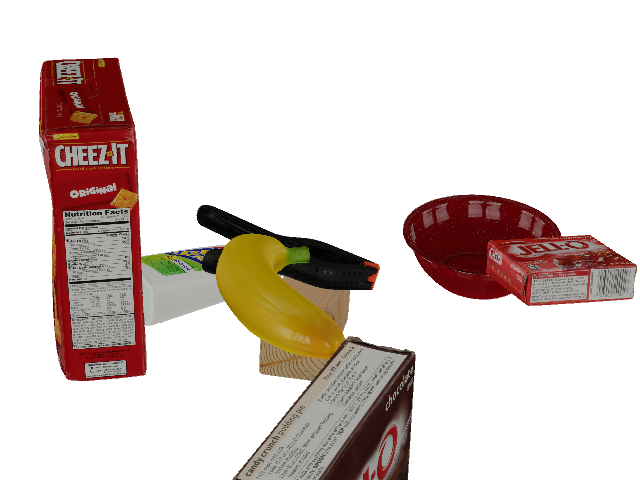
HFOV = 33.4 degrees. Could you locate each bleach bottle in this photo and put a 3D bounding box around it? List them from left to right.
[{"bbox_3d":[-0.141,0.041,1.354,0.250,0.068,0.103,-15,29,-43],"label":"bleach bottle"}]

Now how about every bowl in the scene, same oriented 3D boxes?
[{"bbox_3d":[0.164,0.013,1.102,0.162,0.055,0.162,0,31,0],"label":"bowl"}]

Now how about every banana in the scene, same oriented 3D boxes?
[{"bbox_3d":[-0.031,0.027,0.675,0.069,0.037,0.198,-3,17,-6],"label":"banana"}]

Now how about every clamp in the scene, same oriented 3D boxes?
[{"bbox_3d":[-0.038,0.020,1.150,0.210,0.036,0.164,16,18,-7],"label":"clamp"}]

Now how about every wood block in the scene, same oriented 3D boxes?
[{"bbox_3d":[-0.018,0.106,1.470,0.091,0.090,0.206,6,20,7],"label":"wood block"}]

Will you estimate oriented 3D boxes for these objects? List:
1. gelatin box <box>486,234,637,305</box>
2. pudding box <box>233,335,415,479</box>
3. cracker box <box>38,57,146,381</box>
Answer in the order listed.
[{"bbox_3d":[0.178,0.021,0.798,0.089,0.030,0.073,-3,18,-13],"label":"gelatin box"},{"bbox_3d":[0.004,0.109,0.464,0.039,0.090,0.113,13,32,20],"label":"pudding box"},{"bbox_3d":[-0.184,-0.020,0.856,0.072,0.214,0.164,-5,28,-13],"label":"cracker box"}]
